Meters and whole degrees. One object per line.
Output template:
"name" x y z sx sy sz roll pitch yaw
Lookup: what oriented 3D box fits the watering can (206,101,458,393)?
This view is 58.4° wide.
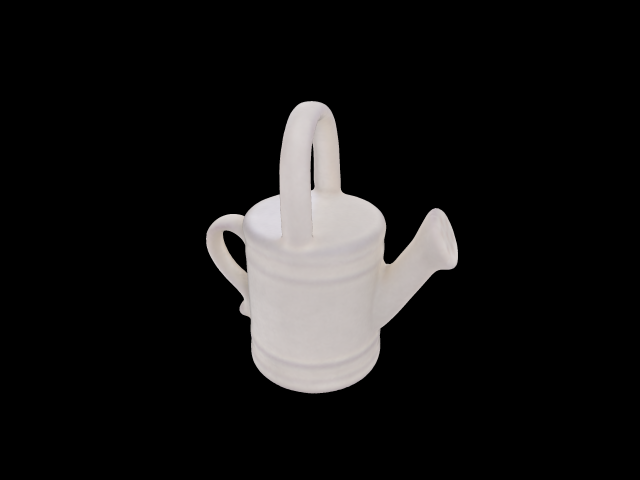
"watering can" 0.004 0.000 0.402 0.173 0.194 0.101 -3 28 -5
